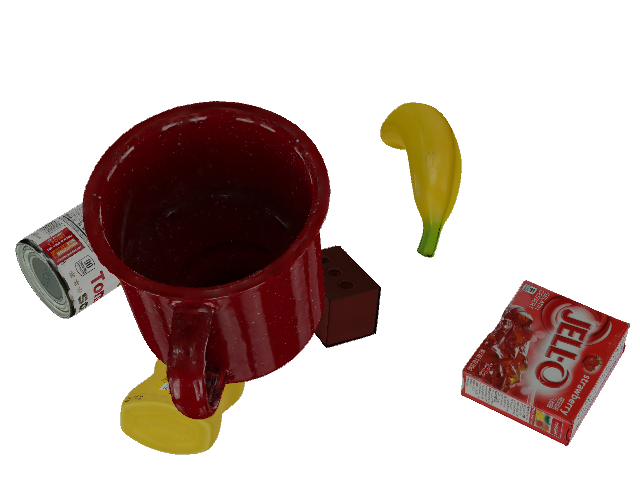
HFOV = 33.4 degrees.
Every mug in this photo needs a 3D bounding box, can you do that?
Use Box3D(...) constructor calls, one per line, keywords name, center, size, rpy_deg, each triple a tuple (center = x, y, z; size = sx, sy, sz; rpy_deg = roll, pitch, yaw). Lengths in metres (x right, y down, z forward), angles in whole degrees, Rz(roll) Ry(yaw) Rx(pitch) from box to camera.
Box3D(name="mug", center=(-0.041, 0.015, 0.423), size=(0.093, 0.117, 0.081), rpy_deg=(0, -35, 4))

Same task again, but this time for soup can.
Box3D(name="soup can", center=(-0.163, 0.003, 0.786), size=(0.102, 0.068, 0.069), rpy_deg=(-36, 20, -30))

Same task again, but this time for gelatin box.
Box3D(name="gelatin box", center=(0.140, 0.073, 0.663), size=(0.073, 0.030, 0.089), rpy_deg=(24, 53, 25))

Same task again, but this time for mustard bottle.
Box3D(name="mustard bottle", center=(-0.131, 0.149, 1.116), size=(0.096, 0.058, 0.191), rpy_deg=(10, 22, 10))

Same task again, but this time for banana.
Box3D(name="banana", center=(0.072, -0.066, 0.795), size=(0.037, 0.070, 0.198), rpy_deg=(26, 25, -17))

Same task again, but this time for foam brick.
Box3D(name="foam brick", center=(0.011, 0.048, 0.940), size=(0.052, 0.051, 0.078), rpy_deg=(-14, 35, -25))
